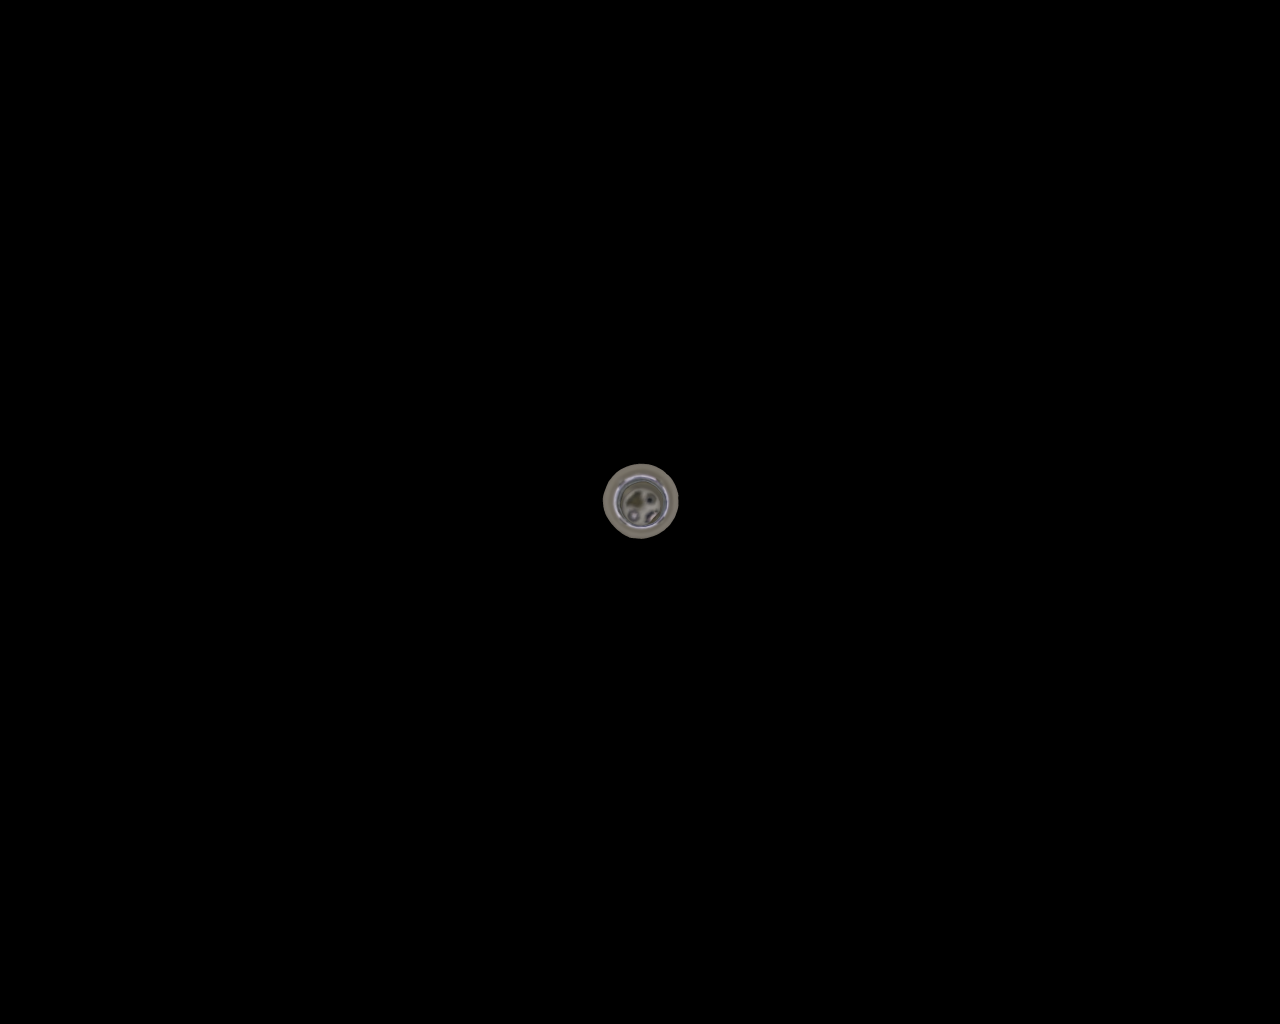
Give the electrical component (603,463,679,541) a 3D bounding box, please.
[{"bbox_3d":[0.001,-0.003,0.650,0.044,0.044,0.065,0,-8,0],"label":"electrical component"}]
